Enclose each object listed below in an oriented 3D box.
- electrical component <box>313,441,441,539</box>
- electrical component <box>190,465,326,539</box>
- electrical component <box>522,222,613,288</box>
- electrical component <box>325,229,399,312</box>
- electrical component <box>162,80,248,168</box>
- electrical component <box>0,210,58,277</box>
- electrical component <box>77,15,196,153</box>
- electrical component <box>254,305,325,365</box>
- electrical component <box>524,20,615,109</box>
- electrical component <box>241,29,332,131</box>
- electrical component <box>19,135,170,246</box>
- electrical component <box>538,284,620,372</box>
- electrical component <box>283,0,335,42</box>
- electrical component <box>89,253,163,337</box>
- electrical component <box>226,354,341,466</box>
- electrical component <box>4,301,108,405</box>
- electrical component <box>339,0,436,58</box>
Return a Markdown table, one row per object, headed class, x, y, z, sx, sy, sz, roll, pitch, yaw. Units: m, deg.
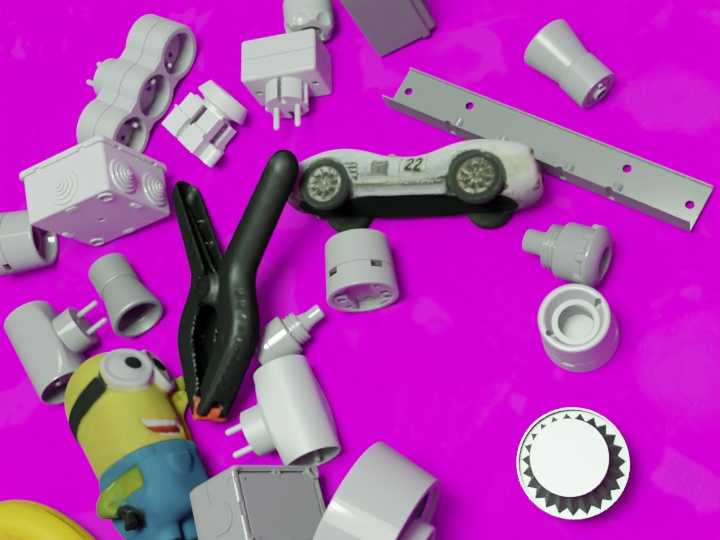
| class | x | y | z | sx | sy | sz | roll | pitch | yaw |
| --- | --- | --- | --- | --- | --- | --- | --- | --- | --- |
| electrical component | 0.016 | 0.178 | 0.727 | 0.060 | 0.108 | 0.108 | 26 | 80 | 18 |
| electrical component | -0.067 | 0.178 | 0.767 | 0.061 | 0.096 | 0.061 | -34 | 61 | 34 |
| electrical component | 0.150 | -0.014 | 0.787 | 0.062 | 0.048 | 0.048 | 17 | 77 | 29 |
| electrical component | 0.000 | 0.000 | 0.824 | 0.055 | 0.055 | 0.047 | -13 | 64 | 13 |
| electrical component | -0.129 | -0.127 | 0.917 | 0.055 | 0.048 | 0.066 | -49 | 64 | 5 |
| electrical component | -0.293 | -0.025 | 0.927 | 0.047 | 0.055 | 0.055 | -9 | 68 | 10 |
| electrical component | -0.210 | -0.164 | 0.951 | 0.074 | 0.052 | 0.138 | 23 | 79 | 24 |
| electrical component | -0.055 | 0.050 | 0.834 | 0.061 | 0.035 | 0.035 | -37 | 64 | -1 |
| electrical component | 0.165 | -0.157 | 0.836 | 0.044 | 0.044 | 0.065 | -41 | 69 | 0 |
| electrical component | -0.061 | -0.153 | 0.903 | 0.066 | 0.047 | 0.076 | -7 | 69 | 15 |
| electrical component | -0.217 | -0.062 | 0.891 | 0.100 | 0.100 | 0.048 | -21 | 69 | 22 |
| electrical component | 0.154 | 0.040 | 0.763 | 0.055 | 0.047 | 0.055 | -6 | 69 | 16 |
| electrical component | -0.045 | -0.229 | 0.928 | 0.043 | 0.043 | 0.062 | -12 | 66 | 13 |
| electrical component | -0.196 | 0.018 | 0.888 | 0.044 | 0.044 | 0.065 | -39 | 59 | 1 |
| electrical component | -0.064 | 0.115 | 0.808 | 0.079 | 0.043 | 0.077 | -26 | 65 | 8 |
| electrical component | -0.244 | 0.057 | 0.886 | 0.079 | 0.044 | 0.077 | -37 | 64 | 2 |
| electrical component | 0.007 | -0.250 | 0.882 | 0.056 | 0.109 | 0.108 | -24 | 65 | 13 |
